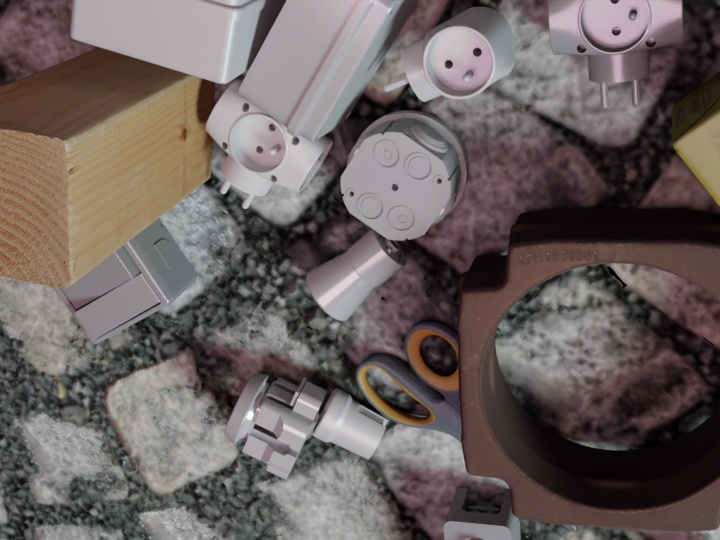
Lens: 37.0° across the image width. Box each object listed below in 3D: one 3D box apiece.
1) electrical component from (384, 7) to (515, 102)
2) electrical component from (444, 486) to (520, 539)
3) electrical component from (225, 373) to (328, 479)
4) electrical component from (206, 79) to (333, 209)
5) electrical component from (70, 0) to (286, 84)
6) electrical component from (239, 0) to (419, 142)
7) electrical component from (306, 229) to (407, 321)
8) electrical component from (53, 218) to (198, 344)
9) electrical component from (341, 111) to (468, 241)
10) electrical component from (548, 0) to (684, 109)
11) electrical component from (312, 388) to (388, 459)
[{"bbox_3d":[0.052,-0.129,0.668,0.079,0.077,0.043,-20,105,23],"label":"electrical component"},{"bbox_3d":[0.093,0.218,0.810,0.050,0.055,0.089,2,112,16],"label":"electrical component"},{"bbox_3d":[-0.066,0.113,0.814,0.057,0.058,0.078,25,117,2],"label":"electrical component"},{"bbox_3d":[-0.071,-0.078,0.744,0.077,0.044,0.079,34,117,1],"label":"electrical component"},{"bbox_3d":[-0.110,-0.169,0.683,0.109,0.108,0.056,18,118,9],"label":"electrical component"},{"bbox_3d":[-0.017,-0.145,0.682,0.057,0.078,0.113,35,117,4],"label":"electrical component"},{"bbox_3d":[0.000,0.000,0.758,0.065,0.044,0.044,-38,97,21],"label":"electrical component"},{"bbox_3d":[-0.183,0.010,0.804,0.096,0.061,0.061,-27,102,24],"label":"electrical component"},{"bbox_3d":[0.029,-0.062,0.717,0.080,0.051,0.080,6,113,14],"label":"electrical component"},{"bbox_3d":[0.156,-0.137,0.652,0.077,0.044,0.079,-2,111,17],"label":"electrical component"},{"bbox_3d":[-0.007,0.116,0.808,0.046,0.040,0.040,28,117,-2],"label":"electrical component"}]
